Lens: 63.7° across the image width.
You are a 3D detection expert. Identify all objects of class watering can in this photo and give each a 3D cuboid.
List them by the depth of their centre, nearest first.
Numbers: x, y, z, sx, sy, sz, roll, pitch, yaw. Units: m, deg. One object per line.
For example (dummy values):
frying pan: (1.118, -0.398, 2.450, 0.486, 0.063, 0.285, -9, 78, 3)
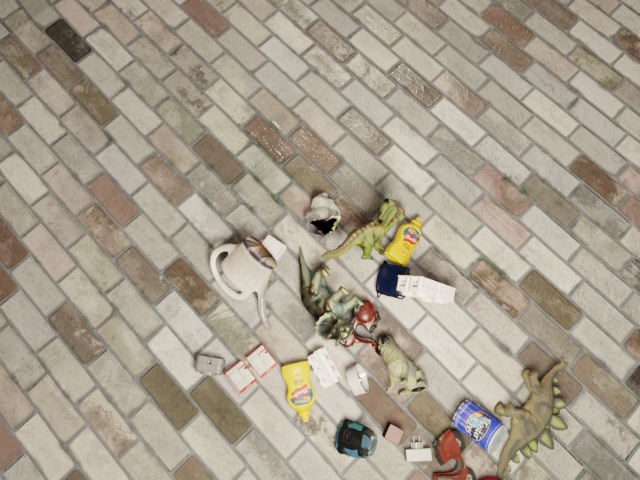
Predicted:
watering can: (-0.238, 0.135, 1.825, 0.349, 0.104, 0.222, 46, 104, 6)

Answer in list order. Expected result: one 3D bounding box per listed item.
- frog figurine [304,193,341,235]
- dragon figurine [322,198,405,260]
frog figurine: (0.006, -0.097, 1.923, 0.137, 0.120, 0.163, -23, 39, 2)
dragon figurine: (0.178, -0.049, 1.797, 0.123, 0.413, 0.239, 38, 117, 25)
